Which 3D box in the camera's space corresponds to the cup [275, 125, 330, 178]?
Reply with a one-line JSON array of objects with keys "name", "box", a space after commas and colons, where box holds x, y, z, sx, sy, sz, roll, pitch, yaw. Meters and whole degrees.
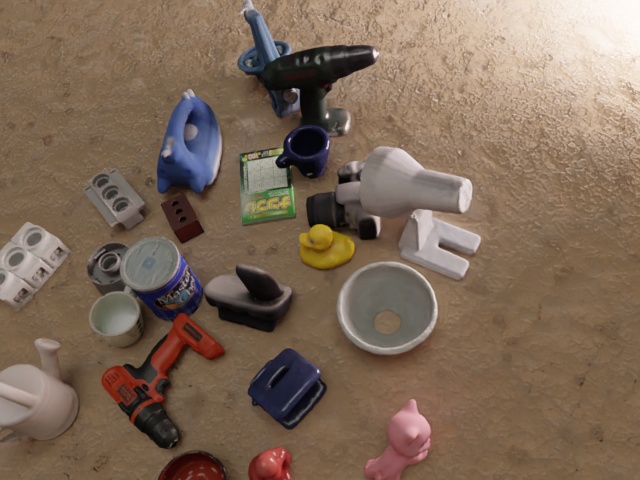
[{"name": "cup", "box": [-0.032, -0.160, 1.144, 0.118, 0.095, 0.091, -34, 61, -12]}]

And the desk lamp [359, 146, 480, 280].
[{"name": "desk lamp", "box": [0.177, -0.053, 0.986, 0.202, 0.214, 0.118, 22, 66, 19]}]

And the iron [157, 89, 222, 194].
[{"name": "iron", "box": [-0.276, -0.225, 1.188, 0.118, 0.142, 0.258, 1, 60, 8]}]

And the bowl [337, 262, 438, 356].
[{"name": "bowl", "box": [0.113, 0.125, 0.972, 0.167, 0.075, 0.167, -3, 60, 6]}]

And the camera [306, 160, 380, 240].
[{"name": "camera", "box": [0.043, -0.078, 1.084, 0.136, 0.101, 0.143, -6, 60, 4]}]

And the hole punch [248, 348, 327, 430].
[{"name": "hole punch", "box": [-0.058, 0.235, 0.923, 0.101, 0.091, 0.109, 36, 70, 24]}]

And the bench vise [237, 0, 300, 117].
[{"name": "bench vise", "box": [-0.097, -0.387, 1.211, 0.207, 0.220, 0.122, 38, 72, 25]}]

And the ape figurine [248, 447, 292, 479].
[{"name": "ape figurine", "box": [-0.075, 0.347, 0.860, 0.076, 0.092, 0.078, 24, 66, 20]}]

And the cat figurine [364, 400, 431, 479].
[{"name": "cat figurine", "box": [0.118, 0.306, 0.843, 0.067, 0.118, 0.128, 33, 69, 23]}]

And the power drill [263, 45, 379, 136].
[{"name": "power drill", "box": [0.007, -0.304, 1.156, 0.229, 0.209, 0.075, -1, 60, 8]}]

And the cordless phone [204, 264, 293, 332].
[{"name": "cordless phone", "box": [-0.132, 0.074, 0.971, 0.147, 0.185, 0.094, 8, 62, 13]}]

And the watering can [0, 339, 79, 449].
[{"name": "watering can", "box": [-0.477, 0.243, 0.916, 0.101, 0.194, 0.173, -2, 60, 7]}]

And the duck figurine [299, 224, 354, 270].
[{"name": "duck figurine", "box": [0.010, 0.004, 1.050, 0.104, 0.086, 0.077, -3, 60, 6]}]
